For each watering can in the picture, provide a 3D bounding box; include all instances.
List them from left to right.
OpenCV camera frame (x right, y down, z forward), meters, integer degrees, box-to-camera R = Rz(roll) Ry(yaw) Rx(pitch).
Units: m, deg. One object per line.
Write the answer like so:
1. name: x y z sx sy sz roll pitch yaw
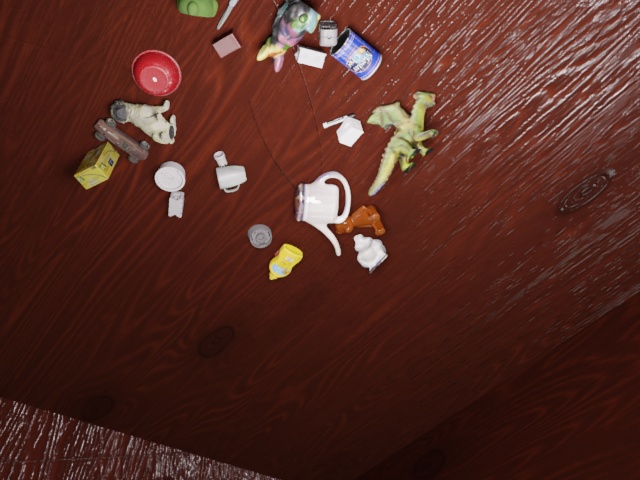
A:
1. watering can: 0.006 -0.103 2.039 0.224 0.105 0.343 3 105 -7

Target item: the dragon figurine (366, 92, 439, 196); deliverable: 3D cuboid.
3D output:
1. dragon figurine: 0.267 -0.372 1.841 0.409 0.245 0.121 -39 163 6

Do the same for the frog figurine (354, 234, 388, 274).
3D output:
1. frog figurine: 0.206 0.043 2.228 0.160 0.124 0.135 46 127 6
